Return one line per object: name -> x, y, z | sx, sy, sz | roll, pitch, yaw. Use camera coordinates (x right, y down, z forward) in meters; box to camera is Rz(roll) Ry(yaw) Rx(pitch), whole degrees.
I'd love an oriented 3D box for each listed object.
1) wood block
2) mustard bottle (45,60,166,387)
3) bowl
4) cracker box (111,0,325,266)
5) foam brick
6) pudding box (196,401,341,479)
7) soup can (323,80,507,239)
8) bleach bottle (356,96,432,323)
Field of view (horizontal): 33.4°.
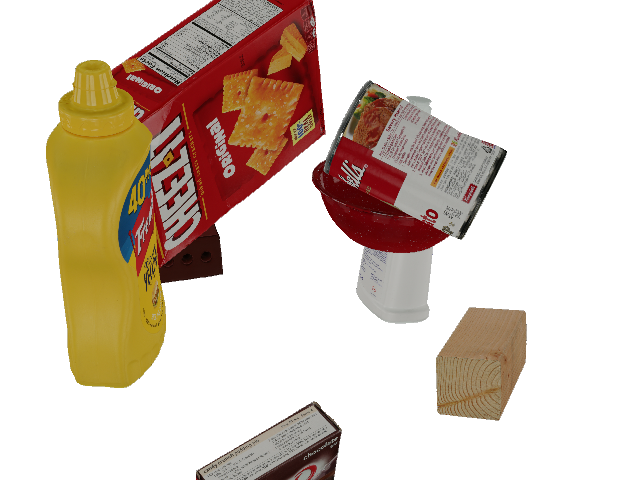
wood block -> 0.236, 0.174, 1.546 | 0.091, 0.090, 0.205 | 3, 17, 20
mustard bottle -> -0.125, -0.014, 0.625 | 0.058, 0.192, 0.096 | 4, 33, 4
bowl -> 0.070, -0.032, 1.014 | 0.162, 0.055, 0.162 | 4, 25, -2
cracker box -> -0.091, -0.102, 0.902 | 0.072, 0.164, 0.213 | 33, 60, 28
foam brick -> -0.156, 0.011, 1.232 | 0.078, 0.053, 0.051 | -8, 28, -10
pudding box -> -0.040, 0.184, 0.812 | 0.113, 0.090, 0.039 | -29, 56, -28
soup can -> 0.062, -0.052, 0.702 | 0.102, 0.068, 0.068 | 27, 3, 5
bleach bottle -> 0.098, -0.038, 1.227 | 0.068, 0.251, 0.103 | -2, 22, -24
